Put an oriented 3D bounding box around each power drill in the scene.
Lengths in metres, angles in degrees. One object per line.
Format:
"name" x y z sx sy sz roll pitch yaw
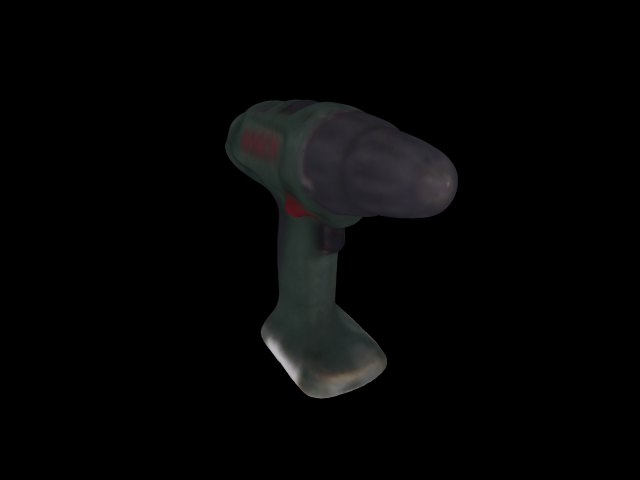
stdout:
"power drill" 0.004 0.001 0.400 0.076 0.208 0.228 -18 35 -26
